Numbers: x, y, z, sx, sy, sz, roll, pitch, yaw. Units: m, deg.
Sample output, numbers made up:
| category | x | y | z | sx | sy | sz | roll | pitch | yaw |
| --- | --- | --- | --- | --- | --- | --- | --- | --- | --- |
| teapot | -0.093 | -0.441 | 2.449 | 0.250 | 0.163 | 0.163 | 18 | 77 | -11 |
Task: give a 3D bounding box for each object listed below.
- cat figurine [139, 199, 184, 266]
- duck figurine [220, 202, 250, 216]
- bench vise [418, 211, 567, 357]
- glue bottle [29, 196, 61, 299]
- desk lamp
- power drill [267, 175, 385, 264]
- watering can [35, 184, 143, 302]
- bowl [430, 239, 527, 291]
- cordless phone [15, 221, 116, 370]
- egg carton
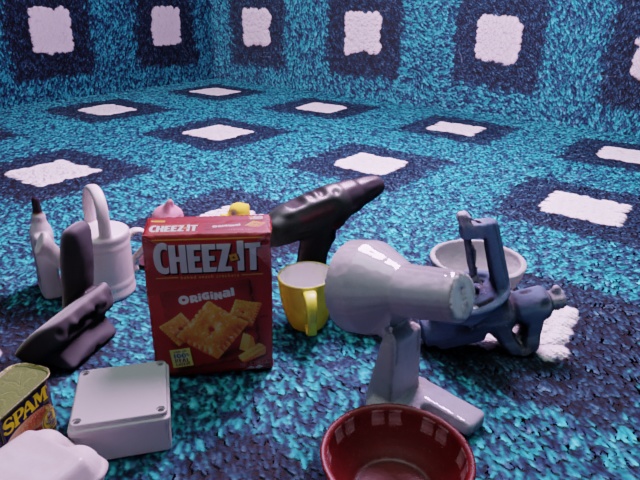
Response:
| category | x | y | z | sx | sy | sz | roll | pitch | yaw |
| --- | --- | --- | --- | --- | --- | --- | --- | --- | --- |
| cat figurine | -0.305 | -0.021 | 1.119 | 0.067 | 0.118 | 0.128 | 6 | 24 | 10 |
| duck figurine | -0.163 | -0.037 | 1.205 | 0.105 | 0.086 | 0.077 | -8 | 25 | -20 |
| bench vise | 0.252 | 0.058 | 0.843 | 0.208 | 0.220 | 0.121 | -6 | 25 | -17 |
| glue bottle | -0.467 | 0.009 | 0.969 | 0.037 | 0.173 | 0.077 | -13 | 27 | -29 |
| desk lamp | 0.107 | 0.116 | 0.707 | 0.202 | 0.214 | 0.118 | 22 | 31 | 38 |
| power drill | 0.009 | 0.003 | 0.968 | 0.230 | 0.208 | 0.075 | -13 | 28 | -31 |
| watering can | -0.378 | 0.003 | 0.962 | 0.100 | 0.194 | 0.173 | 16 | 27 | 30 |
| bowl | 0.275 | 0.063 | 1.016 | 0.167 | 0.075 | 0.167 | 1 | 23 | 0 |
| cordless phone | -0.364 | 0.075 | 0.810 | 0.094 | 0.185 | 0.148 | 6 | 24 | 10 |
| egg carton | -0.290 | 0.251 | 0.554 | 0.107 | 0.069 | 0.151 | 13 | 26 | 24 |
